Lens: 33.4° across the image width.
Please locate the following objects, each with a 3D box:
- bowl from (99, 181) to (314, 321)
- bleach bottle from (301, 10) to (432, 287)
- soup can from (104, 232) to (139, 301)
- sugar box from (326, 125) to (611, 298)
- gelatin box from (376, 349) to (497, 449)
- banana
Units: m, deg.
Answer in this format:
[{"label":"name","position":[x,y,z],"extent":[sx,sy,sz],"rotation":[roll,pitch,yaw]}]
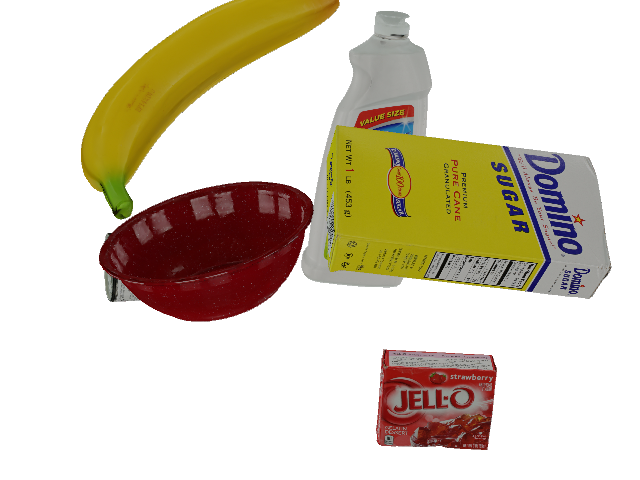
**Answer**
[{"label":"bowl","position":[-0.078,0.014,0.794],"extent":[0.162,0.055,0.162],"rotation":[-11,25,5]},{"label":"bleach bottle","position":[0.044,-0.083,0.979],"extent":[0.102,0.251,0.068],"rotation":[5,22,-1]},{"label":"soup can","position":[-0.153,0.024,1.027],"extent":[0.102,0.068,0.069],"rotation":[-1,0,-18]},{"label":"sugar box","position":[0.093,-0.019,0.689],"extent":[0.176,0.093,0.048],"rotation":[4,-35,-6]},{"label":"gelatin box","position":[0.090,0.126,0.840],"extent":[0.089,0.073,0.030],"rotation":[3,23,1]},{"label":"banana","position":[-0.069,-0.086,0.583],"extent":[0.070,0.197,0.037],"rotation":[28,-30,20]}]
